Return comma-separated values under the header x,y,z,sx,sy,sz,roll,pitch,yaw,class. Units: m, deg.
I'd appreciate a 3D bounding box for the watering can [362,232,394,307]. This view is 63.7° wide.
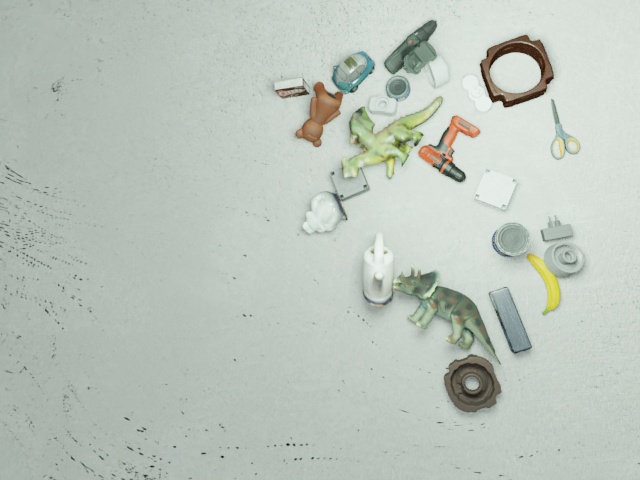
x,y,z,sx,sy,sz,roll,pitch,yaw,class
0.183,0.113,1.628,0.104,0.354,0.220,1,113,7,watering can

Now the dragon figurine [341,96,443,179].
x,y,z,sx,sy,sz,roll,pitch,yaw,class
0.213,-0.365,1.740,0.243,0.121,0.411,32,86,3,dragon figurine

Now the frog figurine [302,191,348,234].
x,y,z,sx,sy,sz,roll,pitch,yaw,class
0.005,-0.090,1.787,0.159,0.123,0.136,-28,98,-1,frog figurine
